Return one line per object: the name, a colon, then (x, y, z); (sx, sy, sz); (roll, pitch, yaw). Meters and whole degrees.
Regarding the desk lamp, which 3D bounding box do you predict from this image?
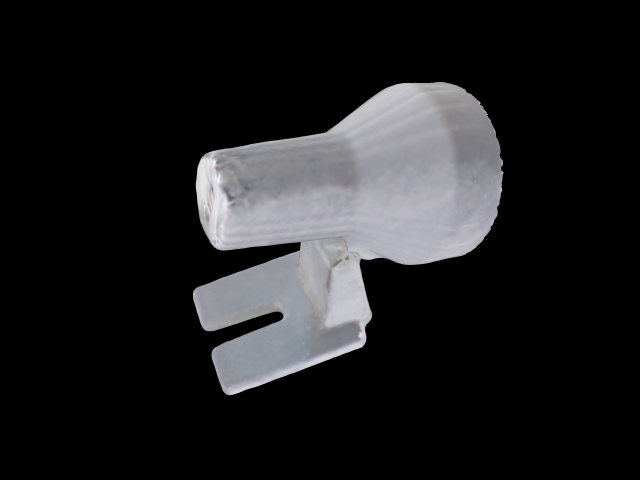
desk lamp: (0.004, 0.001, 0.400); (0.203, 0.214, 0.117); (-20, 58, -12)
